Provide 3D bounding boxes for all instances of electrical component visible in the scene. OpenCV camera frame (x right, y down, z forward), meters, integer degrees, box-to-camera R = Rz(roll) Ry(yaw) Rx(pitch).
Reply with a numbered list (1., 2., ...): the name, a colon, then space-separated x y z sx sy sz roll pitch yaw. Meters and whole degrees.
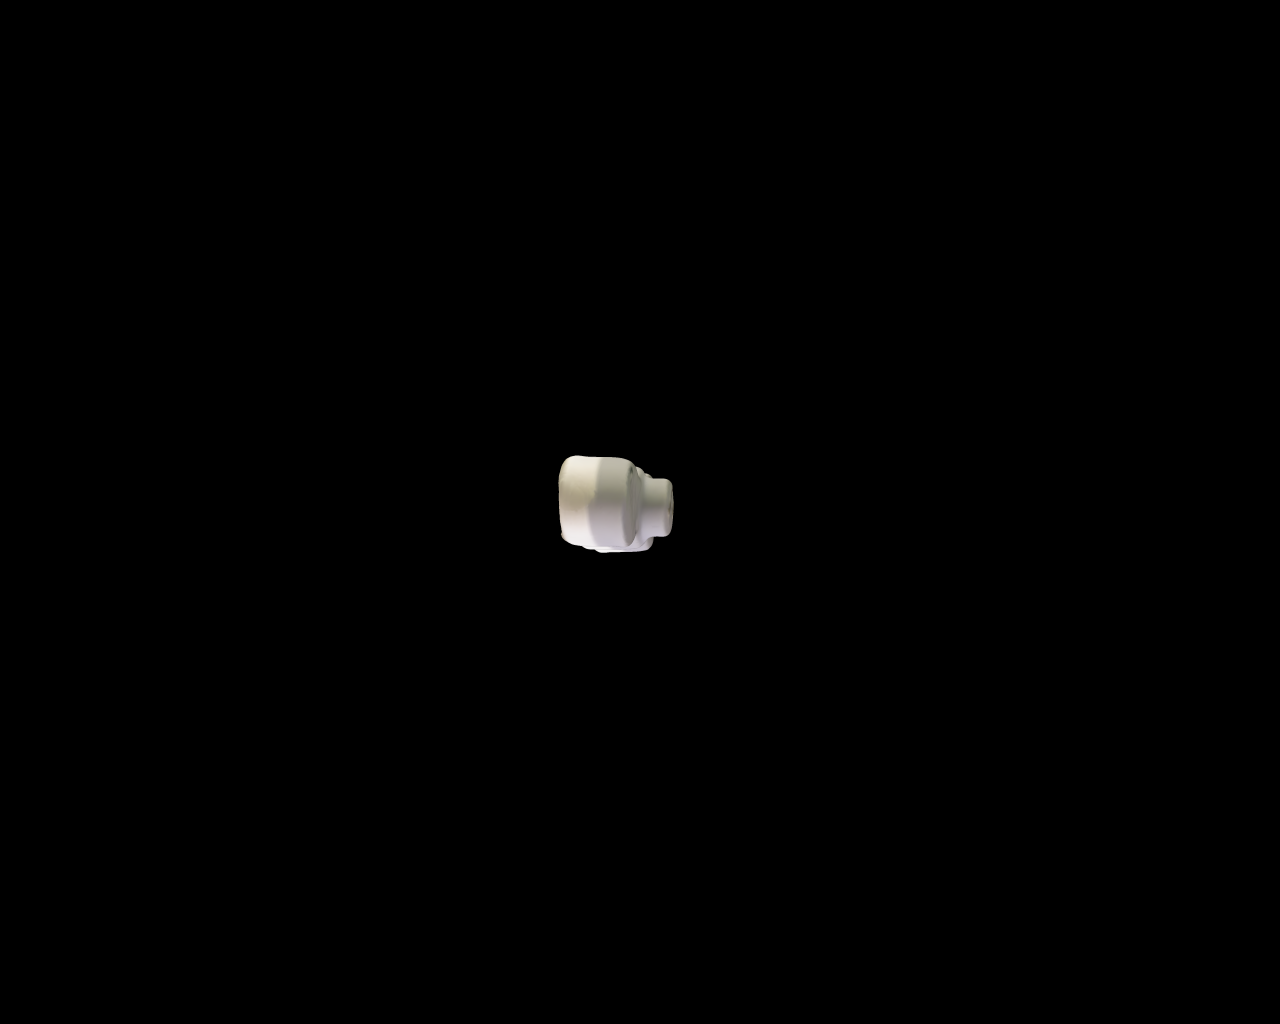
1. electrical component: 0.001 -0.003 0.650 0.074 0.052 0.138 -1 -4 8
